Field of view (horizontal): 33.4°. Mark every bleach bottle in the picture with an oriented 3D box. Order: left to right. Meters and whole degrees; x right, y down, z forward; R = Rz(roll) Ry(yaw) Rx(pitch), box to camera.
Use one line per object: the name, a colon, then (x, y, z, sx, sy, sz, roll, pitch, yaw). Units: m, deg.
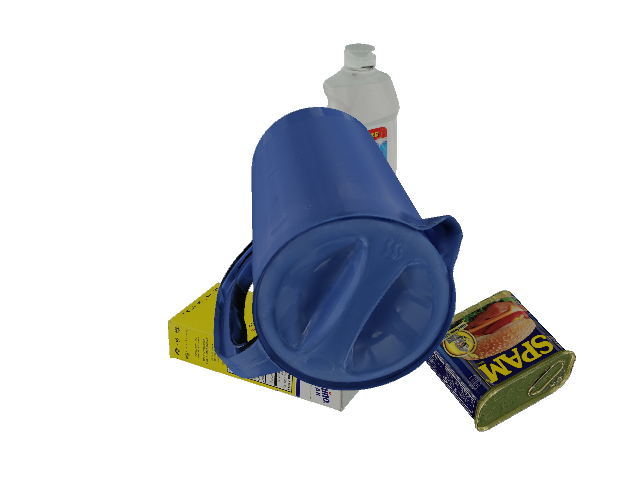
bleach bottle: (0.026, -0.073, 1.083, 0.102, 0.251, 0.068, -2, 26, -8)

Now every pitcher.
pitcher: (0.000, -0.004, 0.789, 0.149, 0.145, 0.243, 5, 26, -10)

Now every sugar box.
sugar box: (-0.040, 0.092, 0.967, 0.176, 0.048, 0.093, 11, 27, 23)

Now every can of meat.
can of meat: (0.149, 0.100, 0.909, 0.102, 0.057, 0.084, -25, 53, -20)
